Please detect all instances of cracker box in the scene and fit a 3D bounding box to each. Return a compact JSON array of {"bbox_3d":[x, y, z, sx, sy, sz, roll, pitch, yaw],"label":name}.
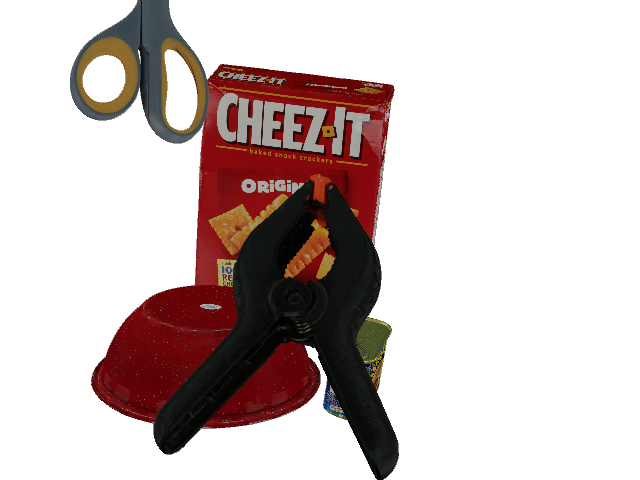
[{"bbox_3d":[-0.027,-0.042,0.982,0.164,0.214,0.072,8,22,4],"label":"cracker box"}]

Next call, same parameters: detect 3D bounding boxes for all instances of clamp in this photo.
[{"bbox_3d":[-0.003,0.045,0.550,0.120,0.171,0.039,15,-28,9],"label":"clamp"}]

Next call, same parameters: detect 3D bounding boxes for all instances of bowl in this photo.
[{"bbox_3d":[-0.079,0.071,0.747,0.162,0.055,0.162,2,17,-1],"label":"bowl"}]

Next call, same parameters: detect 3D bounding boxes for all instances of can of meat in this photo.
[{"bbox_3d":[0.041,0.148,1.235,0.057,0.084,0.102,14,25,12],"label":"can of meat"}]

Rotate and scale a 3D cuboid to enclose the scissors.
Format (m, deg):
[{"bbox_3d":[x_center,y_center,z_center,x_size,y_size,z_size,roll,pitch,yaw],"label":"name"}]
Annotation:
[{"bbox_3d":[-0.125,-0.155,0.691,0.096,0.202,0.016,-9,-14,-25],"label":"scissors"}]
